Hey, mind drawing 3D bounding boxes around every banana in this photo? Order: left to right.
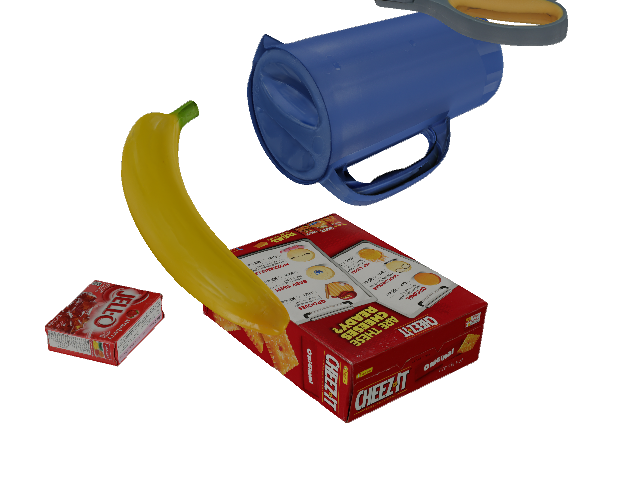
[{"bbox_3d":[-0.082,-0.018,0.668,0.069,0.198,0.037,-16,-33,-14],"label":"banana"}]

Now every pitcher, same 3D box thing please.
[{"bbox_3d":[0.065,-0.143,1.039,0.242,0.149,0.145,-23,31,-30],"label":"pitcher"}]

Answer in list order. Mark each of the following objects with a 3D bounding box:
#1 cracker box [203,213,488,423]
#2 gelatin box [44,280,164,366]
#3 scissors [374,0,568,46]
[{"bbox_3d":[0.017,0.063,0.977,0.163,0.072,0.214,-20,36,-35],"label":"cracker box"},{"bbox_3d":[-0.195,0.073,0.974,0.073,0.030,0.089,10,31,19],"label":"gelatin box"},{"bbox_3d":[0.059,-0.156,0.646,0.202,0.016,0.096,20,44,25],"label":"scissors"}]
